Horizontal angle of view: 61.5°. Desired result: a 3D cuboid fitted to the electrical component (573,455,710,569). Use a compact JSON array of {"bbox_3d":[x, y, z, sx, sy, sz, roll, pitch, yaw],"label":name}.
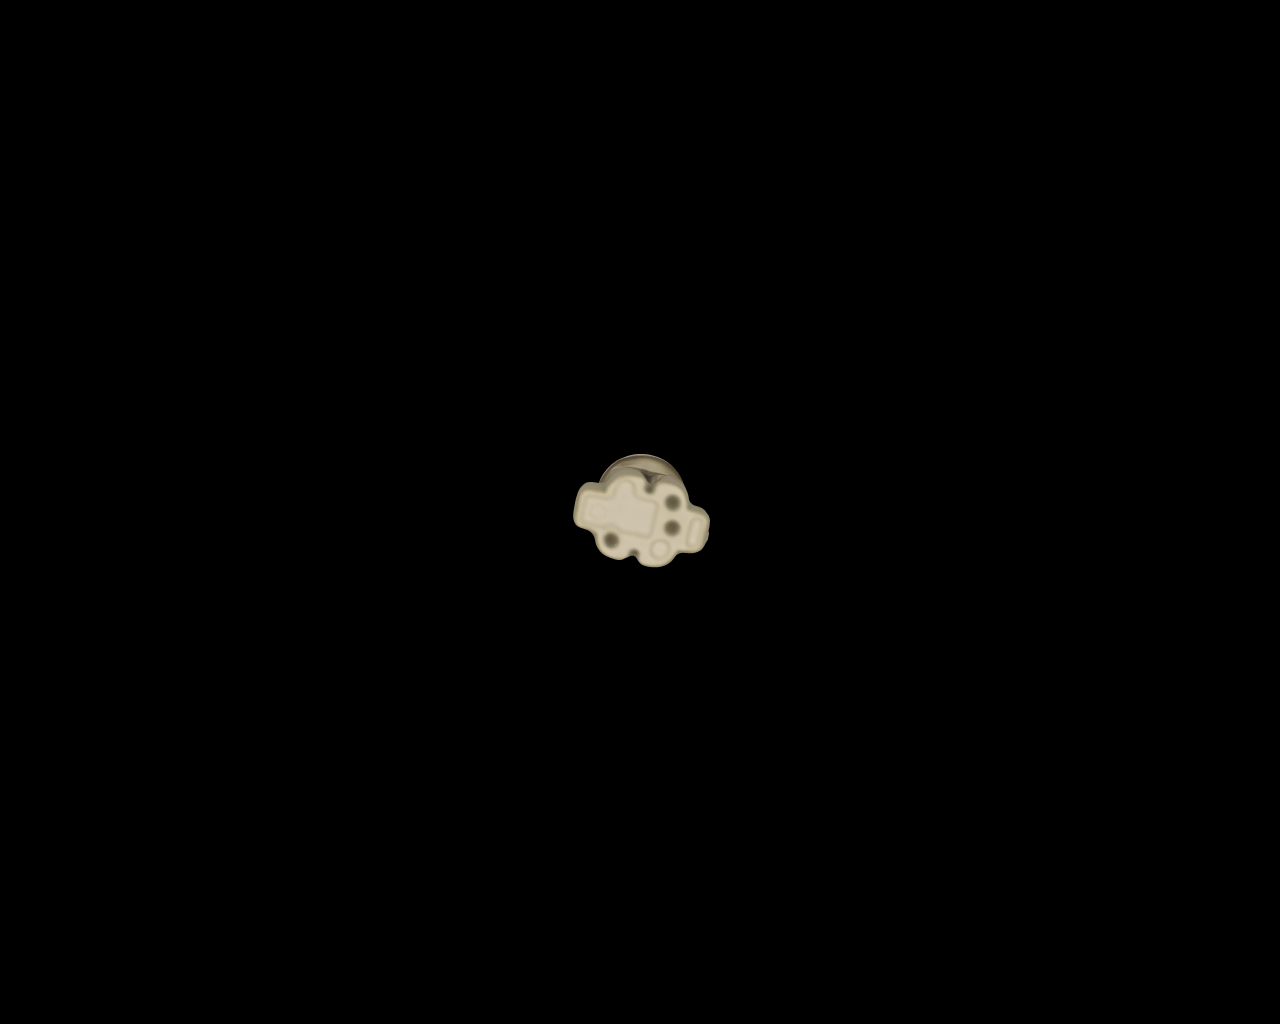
[{"bbox_3d":[0.001,-0.003,0.650,0.078,0.058,0.057,13,16,-4],"label":"electrical component"}]
